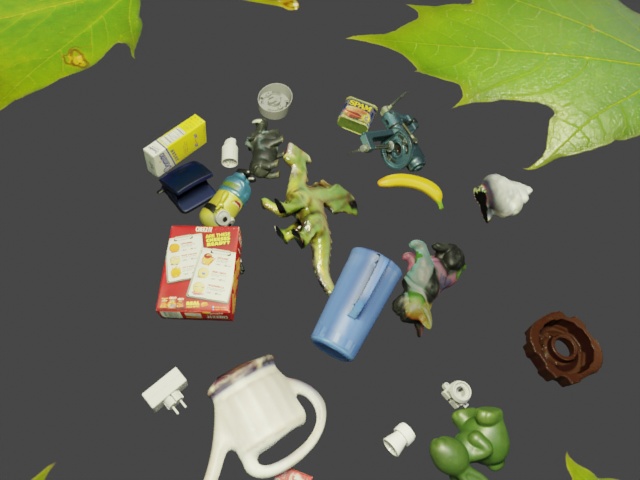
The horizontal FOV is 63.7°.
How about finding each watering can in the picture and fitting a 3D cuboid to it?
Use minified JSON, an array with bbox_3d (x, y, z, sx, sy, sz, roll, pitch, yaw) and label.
[{"bbox_3d":[-0.150,0.368,1.017,0.351,0.102,0.227,-22,65,-32],"label":"watering can"}]

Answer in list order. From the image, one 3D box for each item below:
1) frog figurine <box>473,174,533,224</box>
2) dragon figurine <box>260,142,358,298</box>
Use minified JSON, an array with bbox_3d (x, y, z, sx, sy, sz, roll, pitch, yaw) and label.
[{"bbox_3d":[0.524,-0.128,1.433,0.159,0.120,0.140,-13,43,-4],"label":"frog figurine"},{"bbox_3d":[0.004,-0.067,1.322,0.245,0.120,0.412,-28,82,-31],"label":"dragon figurine"}]
